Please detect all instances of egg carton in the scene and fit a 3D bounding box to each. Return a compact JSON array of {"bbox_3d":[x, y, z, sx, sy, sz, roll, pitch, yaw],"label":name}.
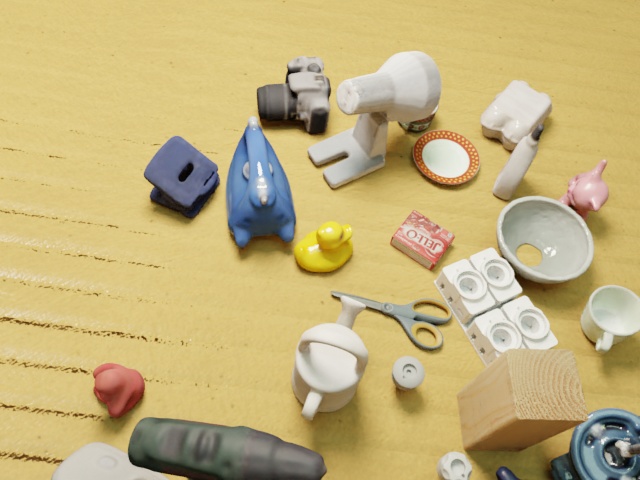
[{"bbox_3d":[0.392,-0.252,1.145,0.107,0.069,0.150,36,63,14],"label":"egg carton"}]

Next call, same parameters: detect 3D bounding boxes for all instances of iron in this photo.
[{"bbox_3d":[-0.107,-0.122,0.975,0.119,0.141,0.258,-6,61,-9],"label":"iron"}]

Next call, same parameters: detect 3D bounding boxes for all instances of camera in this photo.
[{"bbox_3d":[-0.053,-0.285,1.097,0.137,0.101,0.143,-5,61,-9],"label":"camera"}]

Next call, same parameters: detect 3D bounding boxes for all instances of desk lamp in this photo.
[{"bbox_3d":[0.095,-0.217,1.009,0.203,0.213,0.117,-27,67,-19],"label":"desk lamp"}]

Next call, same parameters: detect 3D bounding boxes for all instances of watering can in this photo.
[{"bbox_3d":[0.015,0.161,0.798,0.101,0.194,0.173,2,60,-4],"label":"watering can"}]

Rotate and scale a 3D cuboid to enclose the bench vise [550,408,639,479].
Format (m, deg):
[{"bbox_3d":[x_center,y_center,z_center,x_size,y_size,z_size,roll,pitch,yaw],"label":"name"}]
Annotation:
[{"bbox_3d":[0.432,0.263,0.771,0.208,0.220,0.121,-33,69,-22],"label":"bench vise"}]

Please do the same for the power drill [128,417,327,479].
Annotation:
[{"bbox_3d":[-0.112,0.276,0.710,0.229,0.208,0.075,10,60,0],"label":"power drill"}]

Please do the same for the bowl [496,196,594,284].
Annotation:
[{"bbox_3d":[0.377,0.011,0.991,0.167,0.075,0.167,3,60,-5],"label":"bowl"}]

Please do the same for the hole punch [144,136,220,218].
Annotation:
[{"bbox_3d":[-0.233,-0.111,0.984,0.101,0.091,0.109,25,61,8],"label":"hole punch"}]

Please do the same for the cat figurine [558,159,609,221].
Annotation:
[{"bbox_3d":[0.488,-0.093,1.038,0.067,0.118,0.128,32,62,12],"label":"cat figurine"}]

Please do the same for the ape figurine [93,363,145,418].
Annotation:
[{"bbox_3d":[-0.287,0.204,0.799,0.076,0.092,0.077,-7,61,-10],"label":"ape figurine"}]

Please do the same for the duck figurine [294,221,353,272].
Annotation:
[{"bbox_3d":[0.009,0.003,0.949,0.105,0.086,0.077,-16,63,-14],"label":"duck figurine"}]

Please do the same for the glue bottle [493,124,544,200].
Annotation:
[{"bbox_3d":[0.360,-0.148,1.022,0.037,0.173,0.078,24,61,8],"label":"glue bottle"}]

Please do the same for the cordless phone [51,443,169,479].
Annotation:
[{"bbox_3d":[-0.260,0.299,0.694,0.147,0.185,0.094,23,61,8],"label":"cordless phone"}]

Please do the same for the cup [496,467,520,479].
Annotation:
[{"bbox_3d":[0.265,0.365,0.767,0.092,0.095,0.117,-27,67,-19],"label":"cup"}]
